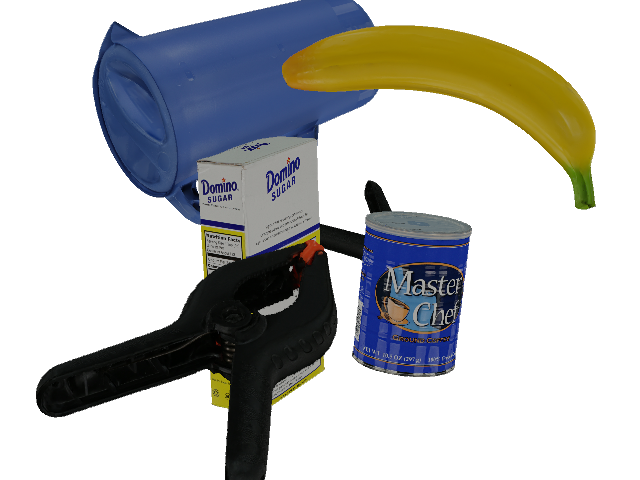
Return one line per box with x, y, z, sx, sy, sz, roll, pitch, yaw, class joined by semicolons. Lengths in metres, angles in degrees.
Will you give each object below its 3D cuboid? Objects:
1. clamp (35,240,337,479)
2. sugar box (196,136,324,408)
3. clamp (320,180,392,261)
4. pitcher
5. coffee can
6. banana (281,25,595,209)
-0.038;0.057;0.521;0.120;0.039;0.171;31;47;27;clamp
-0.039;0.022;0.741;0.048;0.176;0.093;6;18;31;sugar box
0.070;0.011;1.242;0.164;0.036;0.210;-20;51;-38;clamp
-0.061;-0.127;0.933;0.242;0.149;0.145;-24;42;-31;pitcher
0.088;0.050;1.038;0.103;0.140;0.103;5;11;-1;coffee can
0.077;-0.087;0.612;0.198;0.069;0.037;24;-12;11;banana
